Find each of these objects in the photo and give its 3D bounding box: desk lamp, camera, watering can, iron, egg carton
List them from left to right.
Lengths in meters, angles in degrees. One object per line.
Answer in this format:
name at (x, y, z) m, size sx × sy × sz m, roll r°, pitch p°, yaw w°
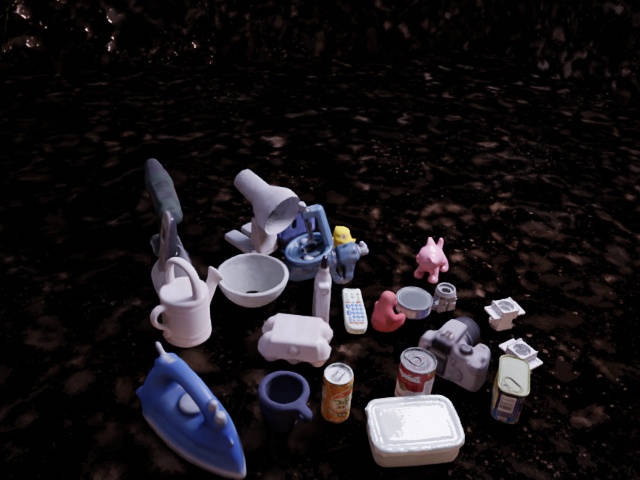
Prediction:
watering can at (-0.278, 0.115, 1.193) m, size 0.100 × 0.194 × 0.173 m, roll 12°, pitch 34°, yaw 13°
iron at (-0.212, 0.286, 0.985) m, size 0.257 × 0.141 × 0.119 m, roll 30°, pitch 41°, yaw 34°
desk lamp at (-0.153, -0.063, 1.464) m, size 0.202 × 0.214 × 0.118 m, roll 29°, pitch 40°, yaw 33°
egg carton at (-0.050, 0.209, 1.187) m, size 0.150 × 0.069 × 0.107 m, roll 5°, pitch 33°, yaw 3°
camera at (0.293, 0.216, 1.184) m, size 0.142 × 0.101 × 0.137 m, roll 25°, pitch 38°, yaw 30°

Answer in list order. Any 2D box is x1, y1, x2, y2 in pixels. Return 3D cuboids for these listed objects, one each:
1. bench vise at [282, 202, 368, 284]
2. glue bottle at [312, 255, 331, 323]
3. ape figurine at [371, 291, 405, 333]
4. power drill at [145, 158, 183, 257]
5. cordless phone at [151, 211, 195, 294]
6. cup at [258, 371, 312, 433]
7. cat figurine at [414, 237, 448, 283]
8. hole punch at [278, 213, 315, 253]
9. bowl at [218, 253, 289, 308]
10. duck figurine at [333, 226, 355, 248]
bench vise at (0.008, -0.001, 1.381) m, size 0.208 × 0.220 × 0.121 m, roll -12°, pitch 36°, yaw -23°
glue bottle at (0.006, 0.107, 1.255) m, size 0.037 × 0.173 × 0.078 m, roll 0°, pitch 33°, yaw -5°
ape figurine at (0.150, 0.155, 1.273) m, size 0.076 × 0.092 × 0.077 m, roll -14°, pitch 37°, yaw -26°
power drill at (-0.400, -0.072, 1.458) m, size 0.076 × 0.208 × 0.228 m, roll -13°, pitch 36°, yaw -23°
cordless phone at (-0.340, 0.039, 1.314) m, size 0.094 × 0.185 × 0.147 m, roll -14°, pitch 37°, yaw -25°
cup at (-0.056, 0.303, 1.017) m, size 0.092 × 0.095 × 0.117 m, roll -25°, pitch 42°, yaw -37°
cat figurine at (0.283, 0.042, 1.438) m, size 0.067 × 0.118 × 0.128 m, roll 20°, pitch 36°, yaw 24°
hole punch at (-0.062, -0.025, 1.529) m, size 0.101 × 0.091 × 0.108 m, roll 0°, pitch 33°, yaw -5°
bowl at (-0.156, 0.106, 1.332) m, size 0.167 × 0.075 × 0.167 m, roll 3°, pitch 33°, yaw -2°
duck figurine at (0.051, 0.003, 1.503) m, size 0.104 × 0.086 × 0.078 m, roll 27°, pitch 39°, yaw 31°
